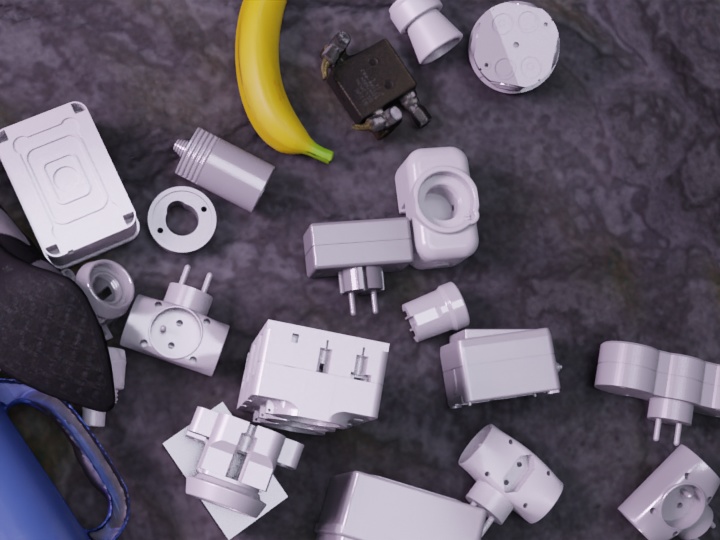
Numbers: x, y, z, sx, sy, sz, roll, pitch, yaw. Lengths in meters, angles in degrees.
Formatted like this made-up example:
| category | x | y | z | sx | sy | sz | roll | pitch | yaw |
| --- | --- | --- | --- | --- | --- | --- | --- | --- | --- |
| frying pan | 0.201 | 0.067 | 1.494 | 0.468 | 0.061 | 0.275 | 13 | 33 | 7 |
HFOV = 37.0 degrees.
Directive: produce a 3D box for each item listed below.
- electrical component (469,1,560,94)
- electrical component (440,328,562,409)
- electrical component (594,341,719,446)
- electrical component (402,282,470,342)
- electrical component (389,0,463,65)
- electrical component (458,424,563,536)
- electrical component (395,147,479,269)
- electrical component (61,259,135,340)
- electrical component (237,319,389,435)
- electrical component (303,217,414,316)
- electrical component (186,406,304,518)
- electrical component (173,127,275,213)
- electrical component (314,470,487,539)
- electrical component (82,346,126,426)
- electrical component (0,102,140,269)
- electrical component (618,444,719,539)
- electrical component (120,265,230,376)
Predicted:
| category | x | y | z | sx | sy | sz | roll | pitch | yaw |
| --- | --- | --- | --- | --- | --- | --- | --- | --- | --- |
| electrical component | 0.135 | -0.195 | 0.940 | 0.080 | 0.051 | 0.080 | 1 | 98 | 5 |
| electrical component | 0.121 | 0.077 | 0.893 | 0.096 | 0.062 | 0.061 | -7 | 81 | -12 |
| electrical component | 0.266 | 0.112 | 0.918 | 0.138 | 0.052 | 0.073 | 14 | 78 | -9 |
| electrical component | 0.063 | 0.036 | 0.902 | 0.046 | 0.040 | 0.040 | -21 | 84 | -7 |
| electrical component | 0.057 | -0.215 | 0.943 | 0.045 | 0.045 | 0.055 | -32 | 87 | -14 |
| electrical component | 0.113 | 0.181 | 0.882 | 0.077 | 0.043 | 0.079 | 40 | 75 | -1 |
| electrical component | 0.066 | -0.053 | 0.907 | 0.054 | 0.059 | 0.095 | -5 | 81 | -11 |
| electrical component | -0.208 | 0.022 | 0.839 | 0.048 | 0.055 | 0.066 | -25 | 84 | -52 |
| electrical component | -0.040 | 0.087 | 0.815 | 0.089 | 0.150 | 0.061 | 12 | 77 | -8 |
| electrical component | 0.000 | 0.000 | 0.892 | 0.083 | 0.047 | 0.075 | -4 | 81 | -11 |
| electrical component | -0.085 | 0.134 | 0.738 | 0.078 | 0.058 | 0.057 | 21 | 74 | -6 |
| electrical component | -0.116 | -0.085 | 0.888 | 0.081 | 0.043 | 0.043 | 27 | 76 | -5 |
| electrical component | 0.029 | 0.197 | 0.831 | 0.109 | 0.108 | 0.056 | 18 | 74 | -7 |
| electrical component | -0.206 | 0.091 | 0.839 | 0.043 | 0.043 | 0.062 | 4 | 81 | -10 |
| electrical component | -0.232 | -0.066 | 0.856 | 0.078 | 0.057 | 0.113 | -25 | 85 | -14 |
| electrical component | 0.270 | 0.200 | 0.905 | 0.077 | 0.044 | 0.079 | -45 | 110 | -1 |
| electrical component | -0.142 | 0.035 | 0.860 | 0.077 | 0.044 | 0.079 | 20 | 77 | -7 |
